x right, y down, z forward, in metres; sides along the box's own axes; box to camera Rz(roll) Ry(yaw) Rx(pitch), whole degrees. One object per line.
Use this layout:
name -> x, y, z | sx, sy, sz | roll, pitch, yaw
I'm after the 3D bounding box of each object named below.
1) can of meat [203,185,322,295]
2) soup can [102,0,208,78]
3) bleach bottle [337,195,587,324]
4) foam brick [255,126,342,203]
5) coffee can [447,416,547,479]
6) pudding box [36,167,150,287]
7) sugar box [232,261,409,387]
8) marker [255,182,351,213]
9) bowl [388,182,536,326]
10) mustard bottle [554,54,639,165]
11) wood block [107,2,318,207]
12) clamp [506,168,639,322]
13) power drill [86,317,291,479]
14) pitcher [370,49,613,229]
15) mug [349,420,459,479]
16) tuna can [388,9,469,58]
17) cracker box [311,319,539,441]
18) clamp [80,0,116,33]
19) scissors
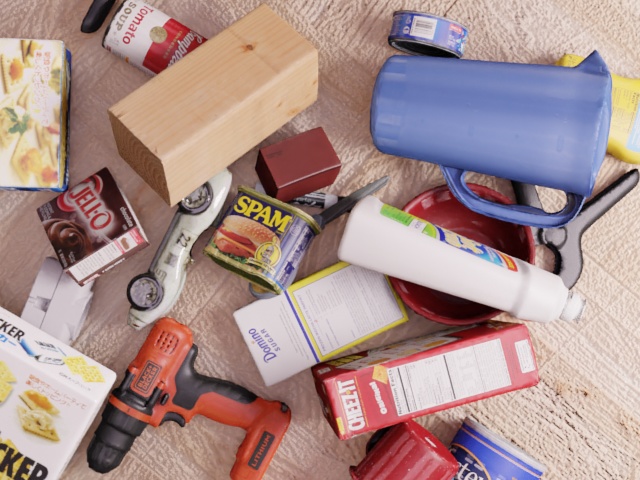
can of meat -> -0.063, 0.001, 1.137 | 0.102, 0.057, 0.084 | 24, 77, 27
soup can -> -0.175, -0.211, 1.155 | 0.102, 0.068, 0.068 | 31, 88, -3
bleach bottle -> 0.148, 0.028, 1.098 | 0.251, 0.102, 0.068 | 20, 104, 8
foam brick -> -0.025, -0.080, 1.162 | 0.078, 0.051, 0.053 | -21, 73, -15
coffee can -> 0.167, 0.279, 1.162 | 0.103, 0.103, 0.140 | 32, 88, -4
pudding box -> -0.241, -0.015, 1.134 | 0.090, 0.039, 0.114 | -33, 50, -3
sugar box -> 0.001, 0.083, 1.179 | 0.176, 0.048, 0.093 | -24, 90, -1
marker -> -0.013, -0.047, 1.191 | 0.121, 0.020, 0.020 | 9, 89, -5
bowl -> 0.154, 0.021, 1.171 | 0.162, 0.055, 0.162 | -3, 72, 9
mustard bottle -> 0.347, -0.137, 1.199 | 0.191, 0.058, 0.096 | 16, 84, -4
wood block -> -0.107, -0.142, 1.110 | 0.205, 0.090, 0.091 | -38, 68, -20
clamp -> 0.250, -0.014, 1.202 | 0.164, 0.036, 0.210 | 23, 88, -4
power drill -> -0.140, 0.202, 1.161 | 0.187, 0.057, 0.184 | 29, 88, -4
pitcher -> 0.179, -0.118, 1.126 | 0.243, 0.145, 0.149 | 10, 56, 17
mug -> 0.087, 0.236, 1.128 | 0.093, 0.117, 0.081 | 38, 95, -30
tuna can -> 0.118, -0.223, 1.168 | 0.086, 0.086, 0.034 | 14, 90, -4
cracker box -> 0.106, 0.144, 1.127 | 0.213, 0.164, 0.072 | -15, 89, -5
clamp -> -0.218, -0.303, 1.166 | 0.171, 0.039, 0.120 | -24, 92, -4
scissors -> -0.008, 0.001, 1.161 | 0.202, 0.016, 0.096 | -19, 61, 9
